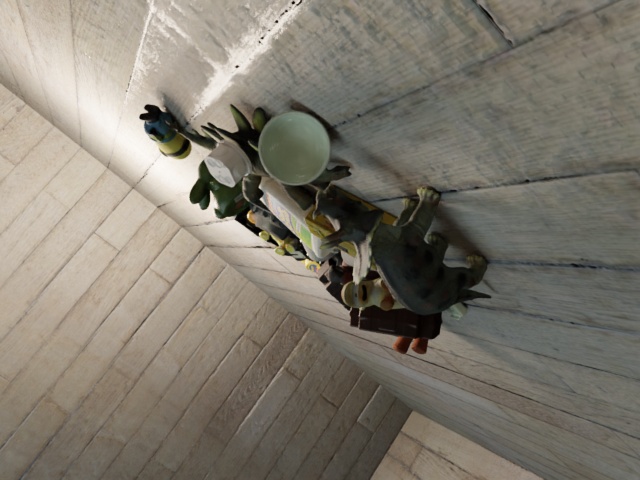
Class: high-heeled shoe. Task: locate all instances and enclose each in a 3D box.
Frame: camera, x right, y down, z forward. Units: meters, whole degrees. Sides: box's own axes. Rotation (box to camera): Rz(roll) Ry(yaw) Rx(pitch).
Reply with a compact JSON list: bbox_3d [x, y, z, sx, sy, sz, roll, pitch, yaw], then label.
[{"bbox_3d":[-0.182,-0.046,1.575,0.145,0.086,0.248,49,-172,23],"label":"high-heeled shoe"}]

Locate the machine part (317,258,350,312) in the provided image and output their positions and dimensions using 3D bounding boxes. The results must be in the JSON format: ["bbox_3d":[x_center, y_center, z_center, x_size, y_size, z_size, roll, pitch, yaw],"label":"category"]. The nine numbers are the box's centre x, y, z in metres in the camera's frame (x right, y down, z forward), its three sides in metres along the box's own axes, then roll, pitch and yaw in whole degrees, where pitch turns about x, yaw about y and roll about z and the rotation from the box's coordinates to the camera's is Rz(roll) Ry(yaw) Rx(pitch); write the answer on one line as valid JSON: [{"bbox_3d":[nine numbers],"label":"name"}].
[{"bbox_3d":[0.064,0.127,1.459,0.179,0.056,0.179,44,-171,-9],"label":"machine part"}]

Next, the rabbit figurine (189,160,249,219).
[{"bbox_3d":[-0.272,-0.141,1.441,0.170,0.159,0.121,47,180,20],"label":"rabbit figurine"}]

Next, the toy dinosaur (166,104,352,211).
[{"bbox_3d":[-0.137,-0.174,1.080,0.472,0.105,0.198,13,146,37],"label":"toy dinosaur"}]

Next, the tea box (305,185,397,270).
[{"bbox_3d":[0.066,-0.027,1.071,0.170,0.098,0.068,31,164,25],"label":"tea box"}]

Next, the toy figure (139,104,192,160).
[{"bbox_3d":[-0.403,-0.275,1.409,0.089,0.082,0.180,33,163,22],"label":"toy figure"}]

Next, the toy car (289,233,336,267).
[{"bbox_3d":[-0.022,0.015,1.496,0.074,0.056,0.201,32,166,44],"label":"toy car"}]

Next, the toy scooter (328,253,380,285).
[{"bbox_3d":[0.099,0.077,1.304,0.135,0.075,0.184,10,-165,10],"label":"toy scooter"}]

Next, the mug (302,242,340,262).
[{"bbox_3d":[-0.003,-0.004,1.344,0.110,0.081,0.107,23,154,45],"label":"mug"}]

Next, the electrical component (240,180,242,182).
[{"bbox_3d":[-0.184,-0.171,1.309,0.102,0.045,0.078,52,-173,-40],"label":"electrical component"}]

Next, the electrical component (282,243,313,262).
[{"bbox_3d":[-0.068,0.027,1.604,0.119,0.048,0.074,-1,142,47],"label":"electrical component"}]

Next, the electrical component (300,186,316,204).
[{"bbox_3d":[-0.041,-0.100,1.239,0.063,0.021,0.094,43,164,-29],"label":"electrical component"}]

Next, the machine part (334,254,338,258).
[{"bbox_3d":[0.072,0.056,1.444,0.139,0.039,0.084,33,174,5],"label":"machine part"}]

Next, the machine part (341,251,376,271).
[{"bbox_3d":[0.118,0.029,1.167,0.079,0.079,0.243,42,165,-23],"label":"machine part"}]

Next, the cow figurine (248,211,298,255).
[{"bbox_3d":[-0.128,-0.043,1.514,0.068,0.098,0.167,-24,119,35],"label":"cow figurine"}]

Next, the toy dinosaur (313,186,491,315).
[{"bbox_3d":[0.162,0.050,0.906,0.404,0.192,0.131,44,166,-25],"label":"toy dinosaur"}]

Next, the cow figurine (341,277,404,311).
[{"bbox_3d":[0.143,0.109,1.139,0.195,0.085,0.127,-3,179,-3],"label":"cow figurine"}]

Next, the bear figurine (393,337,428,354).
[{"bbox_3d":[0.204,0.205,1.435,0.195,0.132,0.120,36,154,-22],"label":"bear figurine"}]

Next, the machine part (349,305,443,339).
[{"bbox_3d":[0.183,0.173,1.273,0.201,0.087,0.201,6,177,20],"label":"machine part"}]

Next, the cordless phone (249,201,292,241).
[{"bbox_3d":[-0.125,-0.101,1.359,0.147,0.089,0.184,28,152,33],"label":"cordless phone"}]
